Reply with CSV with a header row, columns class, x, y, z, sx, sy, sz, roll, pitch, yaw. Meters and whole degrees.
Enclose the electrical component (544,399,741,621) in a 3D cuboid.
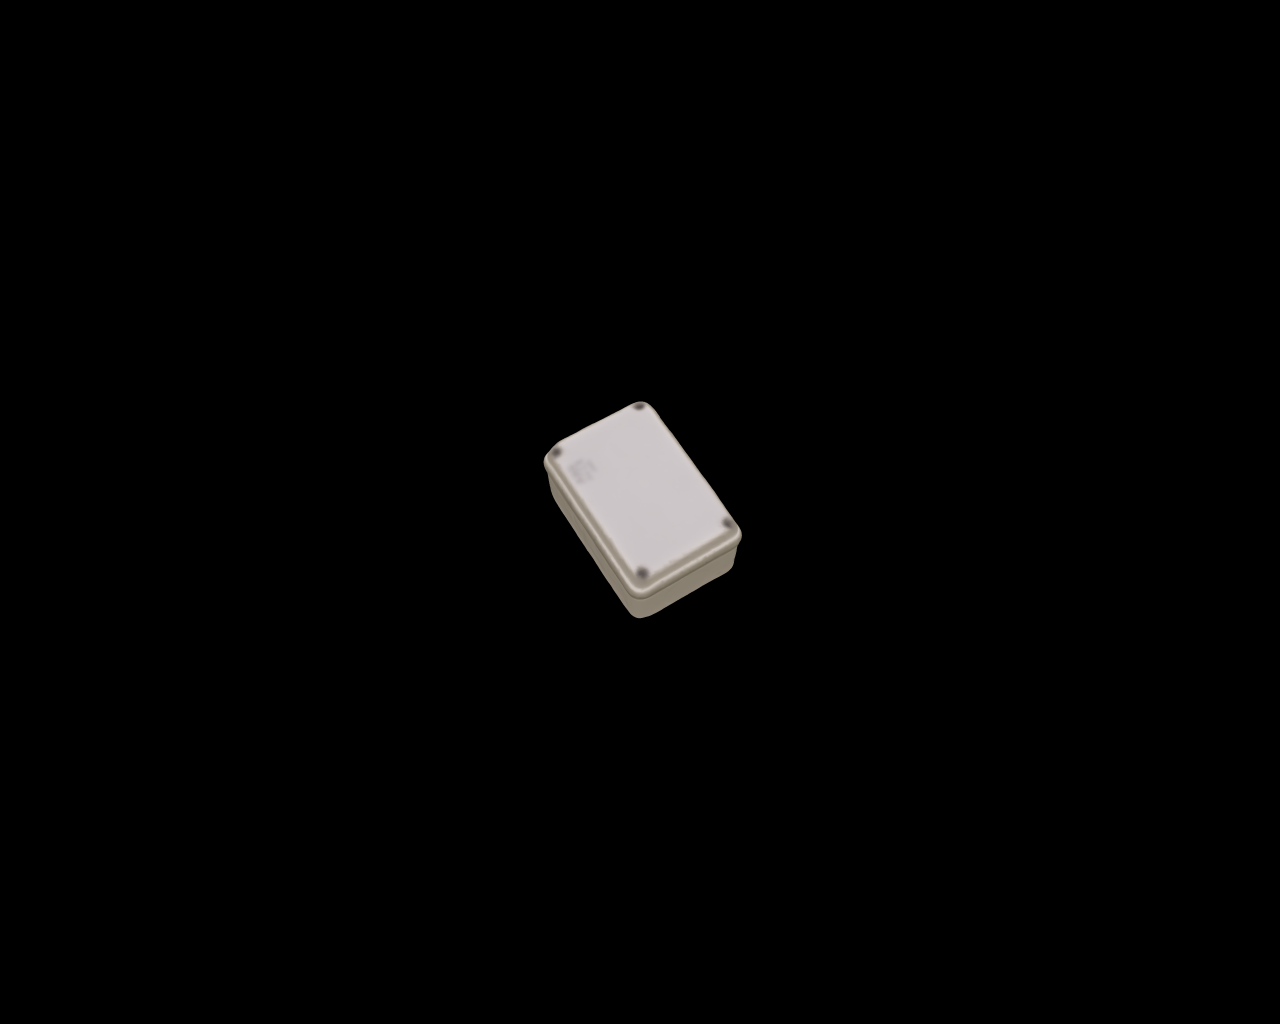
class,x,y,z,sx,sy,sz,roll,pitch,yaw
electrical component,0.001,-0.003,0.650,0.078,0.113,0.057,-29,-24,-14
